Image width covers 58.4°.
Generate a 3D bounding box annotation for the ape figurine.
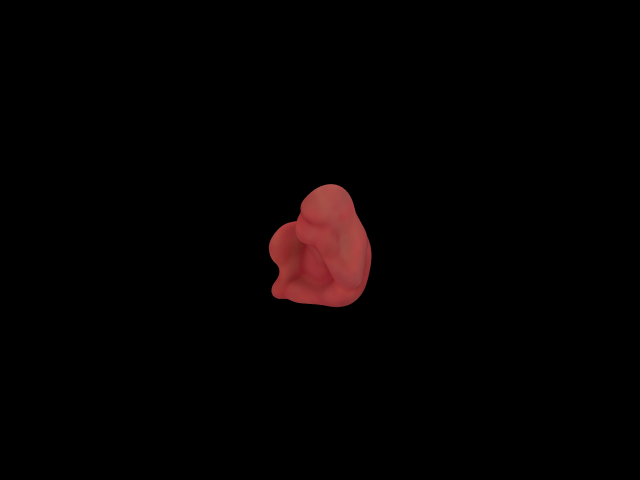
[{"bbox_3d":[0.004,0.001,0.400,0.076,0.092,0.077,-22,45,-23],"label":"ape figurine"}]
